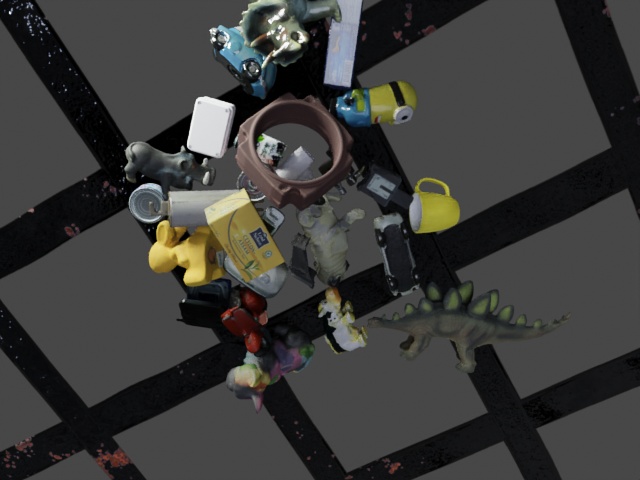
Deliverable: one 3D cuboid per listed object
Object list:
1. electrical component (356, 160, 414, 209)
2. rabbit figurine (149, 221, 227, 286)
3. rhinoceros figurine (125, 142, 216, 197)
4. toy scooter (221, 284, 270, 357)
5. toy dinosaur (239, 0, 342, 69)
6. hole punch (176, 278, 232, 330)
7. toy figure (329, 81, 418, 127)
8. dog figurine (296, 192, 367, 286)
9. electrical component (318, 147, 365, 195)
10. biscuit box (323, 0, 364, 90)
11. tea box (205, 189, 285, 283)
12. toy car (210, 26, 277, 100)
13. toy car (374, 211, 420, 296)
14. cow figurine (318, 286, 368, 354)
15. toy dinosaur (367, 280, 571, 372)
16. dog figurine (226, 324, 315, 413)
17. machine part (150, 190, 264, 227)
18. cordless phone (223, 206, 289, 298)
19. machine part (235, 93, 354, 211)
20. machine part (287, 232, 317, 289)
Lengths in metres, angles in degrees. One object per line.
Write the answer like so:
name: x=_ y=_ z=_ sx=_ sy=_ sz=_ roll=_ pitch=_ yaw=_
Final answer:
electrical component: x=0.147 y=-0.114 z=1.173 sx=0.119 sy=0.048 sz=0.074 roll=25 pitch=108 yaw=-7
rabbit figurine: x=-0.314 y=0.028 z=1.204 sx=0.173 sy=0.122 sz=0.162 roll=-6 pitch=107 yaw=23
rhinoceros figurine: x=-0.319 y=-0.156 z=1.145 sx=0.190 sy=0.073 sz=0.112 roll=17 pitch=126 yaw=-26
toy scooter: x=-0.171 y=0.163 z=1.197 sx=0.075 sy=0.184 sz=0.135 roll=-32 pitch=133 yaw=16
toy dinosaur: x=-0.086 y=-0.485 z=0.985 sx=0.192 sy=0.131 sz=0.405 roll=-21 pitch=76 yaw=4
hole punch: x=-0.265 y=0.147 z=1.264 sx=0.142 sy=0.092 sz=0.115 roll=5 pitch=139 yaw=-3
toy figure: x=0.110 y=-0.278 z=1.102 sx=0.180 sy=0.082 sz=0.089 roll=-1 pitch=104 yaw=5
dog figurine: x=-0.003 y=-0.001 z=1.199 sx=0.172 sy=0.121 sz=0.190 roll=38 pitch=129 yaw=23
electrical component: x=0.046 y=-0.156 z=1.166 sx=0.102 sy=0.045 sz=0.078 roll=48 pitch=132 yaw=-11
biscuit box: x=0.047 y=-0.405 z=1.069 sx=0.059 sy=0.063 sz=0.202 roll=7 pitch=109 yaw=-2
tea box: x=-0.154 y=-0.007 z=1.107 sx=0.098 sy=0.068 sz=0.169 roll=-30 pitch=124 yaw=-2
toy car: x=-0.140 y=-0.368 z=1.075 sx=0.103 sy=0.109 sz=0.161 roll=-44 pitch=92 yaw=-9
toy car: x=0.175 y=0.034 z=1.221 sx=0.073 sy=0.056 sz=0.201 roll=-17 pitch=109 yaw=1
cow figurine: x=0.038 y=0.190 z=1.273 sx=0.098 sy=0.068 sz=0.167 roll=-26 pitch=106 yaw=16
toy dinosaur: x=0.342 y=0.200 z=1.249 sx=0.472 sy=0.105 sz=0.198 roll=7 pitch=105 yaw=-6
dog figurine: x=-0.110 y=0.294 z=1.231 sx=0.192 sy=0.219 sz=0.108 roll=-1 pitch=112 yaw=3
machine part: x=-0.239 y=-0.068 z=1.156 sx=0.243 sy=0.079 sz=0.079 roll=-5 pitch=110 yaw=-20
cordless phone: x=-0.116 y=0.025 z=1.212 sx=0.146 sy=0.089 sz=0.184 roll=36 pitch=102 yaw=-10
machine part: x=-0.049 y=-0.177 z=1.068 sx=0.201 sy=0.087 sz=0.201 roll=-40 pitch=81 yaw=-19
machine part: x=-0.041 y=0.045 z=1.185 sx=0.084 sy=0.039 sz=0.138 roll=37 pitch=145 yaw=30
